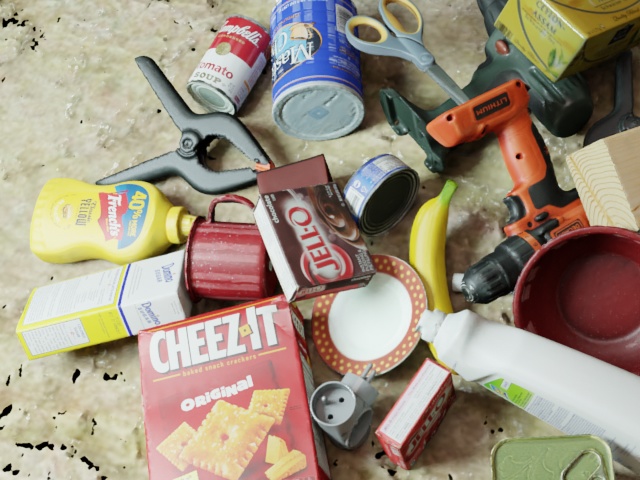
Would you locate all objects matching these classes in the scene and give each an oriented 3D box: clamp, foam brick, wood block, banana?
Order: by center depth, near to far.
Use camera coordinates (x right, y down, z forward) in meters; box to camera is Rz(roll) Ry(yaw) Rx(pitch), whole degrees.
[{"bbox_3d":[0.356,-0.077,1.016,0.206,0.090,0.091,-19,87,-11],"label":"wood block"},{"bbox_3d":[0.116,0.042,1.064,0.037,0.070,0.198,3,72,-17],"label":"banana"},{"bbox_3d":[0.338,-0.113,1.109,0.120,0.039,0.171,21,74,28],"label":"clamp"},{"bbox_3d":[-0.023,-0.050,1.156,0.078,0.053,0.051,-16,59,6],"label":"foam brick"},{"bbox_3d":[-0.146,-0.117,1.210,0.210,0.036,0.164,11,91,16],"label":"clamp"}]

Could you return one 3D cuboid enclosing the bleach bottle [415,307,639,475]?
[{"bbox_3d":[0.203,0.124,0.949,0.251,0.102,0.068,26,66,12],"label":"bleach bottle"}]

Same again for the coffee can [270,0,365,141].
[{"bbox_3d":[-0.004,-0.198,1.203,0.103,0.103,0.140,-8,60,9],"label":"coffee can"}]

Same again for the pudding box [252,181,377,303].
[{"bbox_3d":[-0.007,0.001,1.066,0.089,0.039,0.113,-11,61,-27],"label":"pudding box"}]

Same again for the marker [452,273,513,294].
[{"bbox_3d":[0.194,0.045,1.068,0.121,0.020,0.020,2,62,15],"label":"marker"}]

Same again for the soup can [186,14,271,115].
[{"bbox_3d":[-0.104,-0.204,1.252,0.069,0.068,0.102,20,69,23],"label":"soup can"}]

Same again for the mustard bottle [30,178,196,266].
[{"bbox_3d":[-0.221,-0.019,1.184,0.192,0.058,0.096,3,65,15],"label":"mustard bottle"}]

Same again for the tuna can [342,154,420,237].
[{"bbox_3d":[0.062,-0.047,1.113,0.086,0.086,0.034,-42,59,-11],"label":"tuna can"}]

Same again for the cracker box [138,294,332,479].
[{"bbox_3d":[-0.085,0.173,1.036,0.164,0.072,0.214,-14,58,6],"label":"cracker box"}]

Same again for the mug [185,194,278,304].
[{"bbox_3d":[-0.089,0.011,1.110,0.081,0.093,0.117,3,99,9],"label":"mug"}]

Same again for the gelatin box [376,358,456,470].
[{"bbox_3d":[0.092,0.164,0.996,0.030,0.073,0.089,29,71,24],"label":"gelatin box"}]

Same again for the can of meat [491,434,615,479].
[{"bbox_3d":[0.204,0.212,0.935,0.102,0.084,0.057,-5,60,11],"label":"can of meat"}]

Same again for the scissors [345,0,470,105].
[{"bbox_3d":[0.092,-0.190,1.137,0.096,0.016,0.202,-15,55,-7],"label":"scissors"}]

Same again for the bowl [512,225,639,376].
[{"bbox_3d":[0.264,0.060,0.995,0.162,0.055,0.162,4,103,17],"label":"bowl"}]

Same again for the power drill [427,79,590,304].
[{"bbox_3d":[0.181,-0.049,1.045,0.184,0.057,0.187,-28,91,-22],"label":"power drill"}]

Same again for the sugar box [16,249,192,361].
[{"bbox_3d":[-0.222,0.068,1.124,0.176,0.048,0.093,-12,28,6],"label":"sugar box"}]
